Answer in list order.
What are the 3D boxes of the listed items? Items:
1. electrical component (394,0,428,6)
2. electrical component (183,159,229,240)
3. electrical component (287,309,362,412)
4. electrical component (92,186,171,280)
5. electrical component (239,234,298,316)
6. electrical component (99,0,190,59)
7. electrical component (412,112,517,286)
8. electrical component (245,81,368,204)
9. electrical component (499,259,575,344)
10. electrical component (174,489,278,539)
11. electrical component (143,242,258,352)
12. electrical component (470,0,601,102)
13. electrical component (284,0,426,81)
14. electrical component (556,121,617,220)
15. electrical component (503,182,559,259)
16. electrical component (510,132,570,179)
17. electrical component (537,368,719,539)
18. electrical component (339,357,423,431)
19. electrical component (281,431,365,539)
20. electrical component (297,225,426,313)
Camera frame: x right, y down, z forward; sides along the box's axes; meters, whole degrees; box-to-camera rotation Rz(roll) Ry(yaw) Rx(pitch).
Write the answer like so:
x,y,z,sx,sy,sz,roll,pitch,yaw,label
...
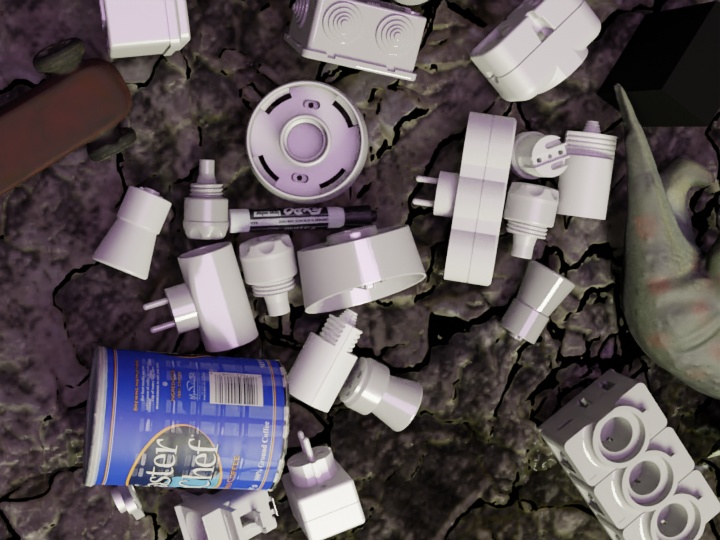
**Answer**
x,y,z,sx,sy,sz,roll,pitch,yaw,label
0.047,-0.239,0.848,0.055,0.047,0.055,-2,98,-16,electrical component
-0.119,-0.055,0.831,0.035,0.035,0.061,0,95,-16,electrical component
-0.025,0.069,0.869,0.043,0.043,0.081,29,88,-17,electrical component
-0.170,-0.031,0.817,0.044,0.044,0.065,24,86,-17,electrical component
-0.070,0.005,0.848,0.043,0.043,0.062,-14,102,-14,electrical component
-0.158,-0.208,0.762,0.056,0.109,0.108,-8,99,-12,electrical component
0.081,-0.060,0.879,0.074,0.052,0.138,9,95,6,electrical component
-0.041,-0.101,0.845,0.099,0.064,0.099,0,95,-2,electrical component
0.148,0.029,0.915,0.044,0.044,0.065,29,93,-17,electrical component
-0.104,0.196,0.850,0.064,0.081,0.042,-21,104,-36,electrical component
-0.127,0.026,0.834,0.079,0.043,0.077,-18,101,-13,electrical component
0.146,-0.184,0.880,0.095,0.054,0.059,-44,106,-7,electrical component
-0.004,-0.183,0.815,0.100,0.099,0.048,9,107,-17,electrical component
0.192,-0.085,0.911,0.043,0.043,0.081,6,95,-17,electrical component
0.141,-0.041,0.902,0.043,0.043,0.062,9,95,-17,electrical component
0.149,-0.095,0.896,0.040,0.046,0.040,-2,98,-16,electrical component
0.240,0.177,0.949,0.089,0.062,0.150,-37,105,-8,electrical component
0.017,0.101,0.884,0.055,0.045,0.045,29,89,-17,electrical component
-0.036,0.167,0.867,0.047,0.066,0.076,-19,102,-13,electrical component
0.000,0.000,0.842,0.099,0.099,0.064,-15,95,-14,electrical component
